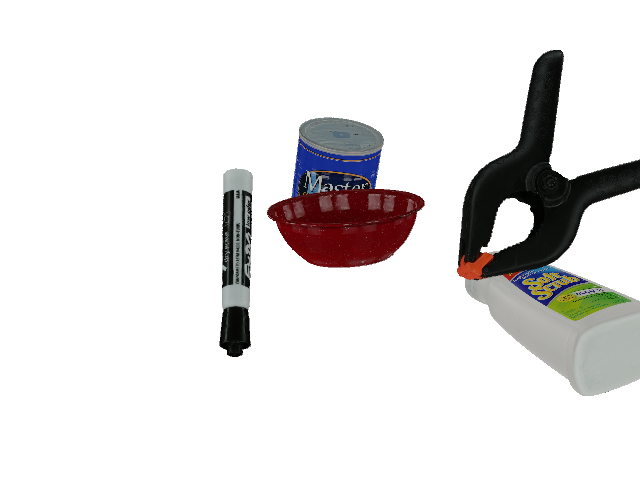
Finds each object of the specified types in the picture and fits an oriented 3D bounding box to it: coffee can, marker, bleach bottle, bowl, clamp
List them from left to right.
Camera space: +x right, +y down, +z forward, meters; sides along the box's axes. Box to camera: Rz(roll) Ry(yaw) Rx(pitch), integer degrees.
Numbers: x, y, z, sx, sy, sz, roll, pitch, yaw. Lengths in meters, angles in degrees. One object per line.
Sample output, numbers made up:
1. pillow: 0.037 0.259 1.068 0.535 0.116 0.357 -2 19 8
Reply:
1. marker: -0.052 0.013 0.661 0.020 0.121 0.020 -1 -23 -1
2. coffee can: 0.017 -0.067 1.307 0.102 0.140 0.103 6 27 -3
3. bowl: 0.028 -0.011 1.093 0.162 0.055 0.162 -4 14 1
4. bleach bottle: 0.206 0.062 1.009 0.102 0.068 0.251 -15 21 -21
5. clamp: 0.162 -0.034 0.726 0.120 0.171 0.039 32 -9 7
